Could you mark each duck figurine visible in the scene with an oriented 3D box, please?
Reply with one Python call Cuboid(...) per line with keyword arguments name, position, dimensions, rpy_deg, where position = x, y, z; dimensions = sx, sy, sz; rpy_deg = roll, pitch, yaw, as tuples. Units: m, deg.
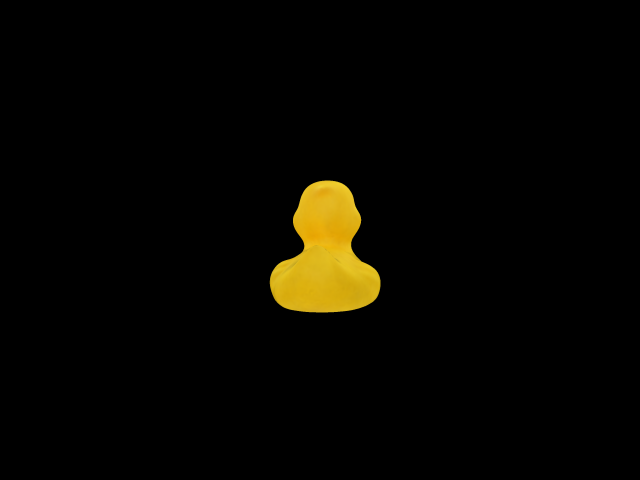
Cuboid(name="duck figurine", position=(0.004, 0.001, 0.400), dimensions=(0.077, 0.086, 0.105), rpy_deg=(1, 5, 8))
